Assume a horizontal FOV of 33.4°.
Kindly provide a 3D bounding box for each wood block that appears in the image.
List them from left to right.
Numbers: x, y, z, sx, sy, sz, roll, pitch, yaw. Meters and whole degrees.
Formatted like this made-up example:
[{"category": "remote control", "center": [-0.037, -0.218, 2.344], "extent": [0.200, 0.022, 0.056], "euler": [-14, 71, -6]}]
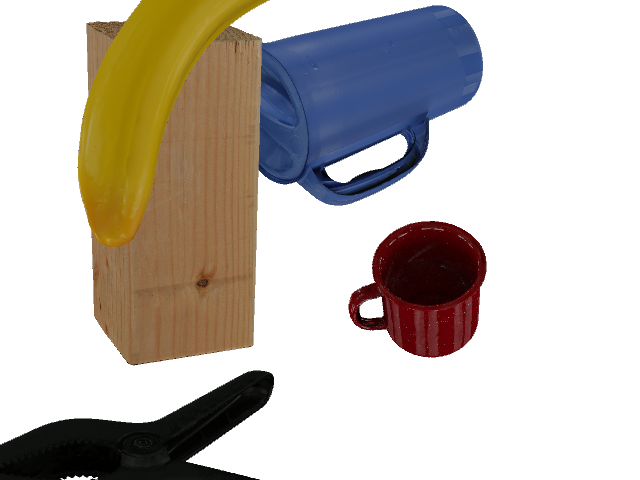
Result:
[{"category": "wood block", "center": [-0.097, -0.035, 0.700], "extent": [0.090, 0.206, 0.090], "euler": [-7, 22, -25]}]

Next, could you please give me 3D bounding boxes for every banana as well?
[{"category": "banana", "center": [-0.062, -0.086, 0.493], "extent": [0.070, 0.197, 0.037], "euler": [28, -25, 17]}]

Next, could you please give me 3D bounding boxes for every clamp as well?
[{"category": "clamp", "center": [-0.094, 0.120, 0.585], "extent": [0.209, 0.036, 0.165], "euler": [-1, 21, -15]}]

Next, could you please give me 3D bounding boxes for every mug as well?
[{"category": "mug", "center": [0.081, 0.048, 0.896], "extent": [0.117, 0.093, 0.081], "euler": [-17, -40, -6]}]

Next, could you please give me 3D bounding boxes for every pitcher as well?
[{"category": "pitcher", "center": [0.044, -0.143, 1.041], "extent": [0.242, 0.149, 0.145], "euler": [-22, 31, -30]}]
